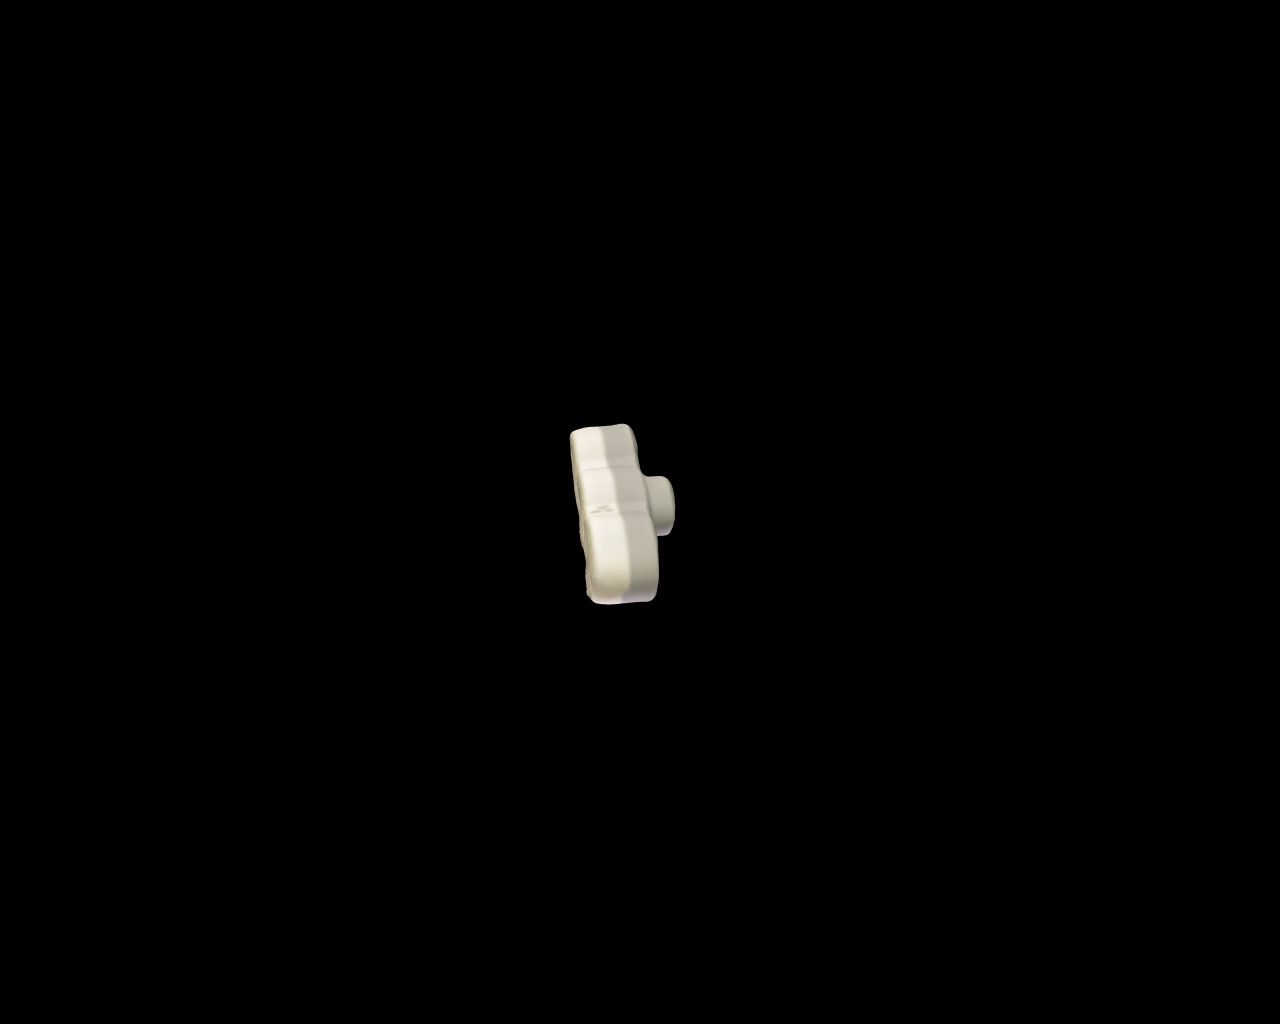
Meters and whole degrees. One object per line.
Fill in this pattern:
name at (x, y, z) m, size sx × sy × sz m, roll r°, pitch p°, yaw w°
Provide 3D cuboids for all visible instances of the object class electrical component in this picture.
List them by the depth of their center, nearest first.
electrical component at (0.001, -0.003, 0.650) m, size 0.074 × 0.052 × 0.138 m, roll -5°, pitch 40°, yaw -6°
